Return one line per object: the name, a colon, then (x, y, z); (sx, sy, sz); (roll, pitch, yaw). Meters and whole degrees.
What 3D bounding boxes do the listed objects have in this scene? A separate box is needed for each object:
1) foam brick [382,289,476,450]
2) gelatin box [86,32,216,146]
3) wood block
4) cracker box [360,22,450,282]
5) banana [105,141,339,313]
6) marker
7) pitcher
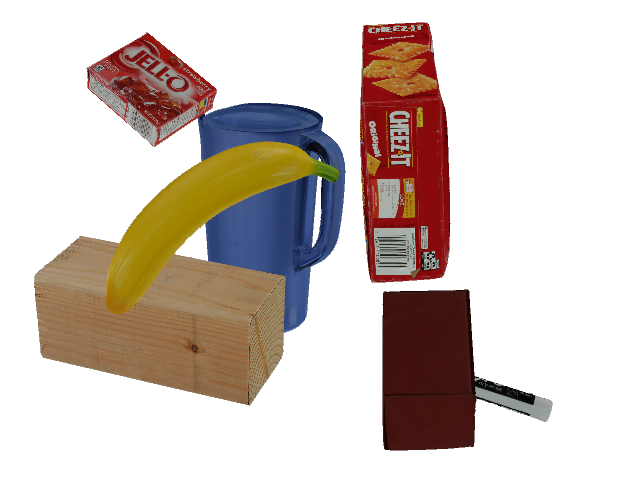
foam brick: (0.061, 0.073, 0.608); (0.051, 0.078, 0.053); (0, -44, 5)
gelatin box: (-0.148, -0.134, 0.933); (0.073, 0.089, 0.030); (-39, -17, -34)
wood block: (-0.144, 0.070, 0.970); (0.206, 0.091, 0.090); (11, 29, 15)
cracker box: (0.074, -0.085, 0.946); (0.072, 0.164, 0.213); (-2, 27, 5)
banana: (-0.084, -0.017, 0.759); (0.198, 0.069, 0.037); (-30, 25, 7)
marker: (0.135, 0.126, 0.904); (0.121, 0.020, 0.020); (18, 2, 6)
pitcher: (-0.057, -0.021, 1.158); (0.145, 0.243, 0.149); (-2, 20, -9)
